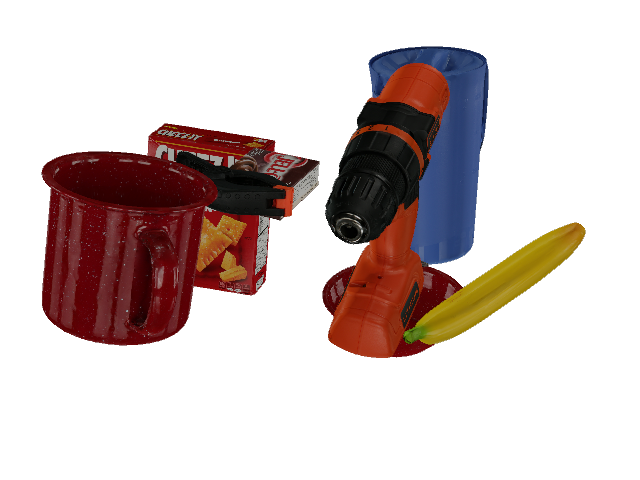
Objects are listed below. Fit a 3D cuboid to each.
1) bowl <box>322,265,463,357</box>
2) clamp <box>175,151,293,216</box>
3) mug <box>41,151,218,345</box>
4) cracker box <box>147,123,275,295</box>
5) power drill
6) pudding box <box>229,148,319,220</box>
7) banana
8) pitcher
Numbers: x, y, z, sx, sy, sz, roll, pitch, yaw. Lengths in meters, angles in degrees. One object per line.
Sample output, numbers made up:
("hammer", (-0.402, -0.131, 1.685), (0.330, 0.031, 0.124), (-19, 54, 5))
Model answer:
("bowl", (0.082, 0.083, 1.199), (0.162, 0.055, 0.162), (0, 28, 0))
("clamp", (-0.109, -0.050, 1.015), (0.172, 0.039, 0.120), (14, 28, 34))
("mug", (-0.101, 0.009, 0.571), (0.093, 0.081, 0.117), (-2, 24, -31))
("cracker box", (-0.155, -0.041, 1.474), (0.164, 0.214, 0.072), (10, 23, 11))
("power drill", (0.043, -0.008, 0.749), (0.057, 0.188, 0.184), (16, 42, 13))
("pudding box", (-0.063, -0.069, 1.277), (0.090, 0.039, 0.113), (12, 32, 20))
("banana", (0.167, 0.048, 1.019), (0.198, 0.037, 0.069), (-34, -2, 0))
("pitcher", (0.134, -0.104, 1.262), (0.149, 0.243, 0.145), (-4, 25, -1))
